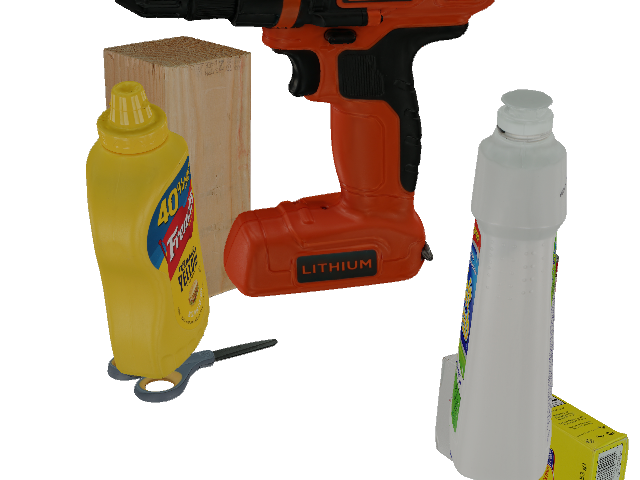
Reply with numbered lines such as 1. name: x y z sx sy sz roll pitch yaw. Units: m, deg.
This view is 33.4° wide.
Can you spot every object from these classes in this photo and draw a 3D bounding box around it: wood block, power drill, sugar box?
1. wood block: -0.120 -0.060 0.908 0.091 0.206 0.090 22 30 40
2. power drill: -0.008 -0.065 0.514 0.184 0.188 0.057 -4 33 -13
3. sugar box: 0.164 0.165 0.865 0.048 0.093 0.176 -11 23 -34

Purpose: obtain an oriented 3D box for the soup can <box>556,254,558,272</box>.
1. soup can: 0.243 0.066 1.266 0.068 0.102 0.068 2 15 -1

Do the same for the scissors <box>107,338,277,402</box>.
1. scissors: -0.128 0.139 1.160 0.201 0.016 0.096 -2 27 -21

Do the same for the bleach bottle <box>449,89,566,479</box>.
1. bleach bottle: 0.118 0.026 0.659 0.068 0.251 0.102 3 30 8

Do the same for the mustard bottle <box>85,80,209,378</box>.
1. mustard bottle: -0.109 -0.012 0.669 0.058 0.192 0.096 8 39 13
